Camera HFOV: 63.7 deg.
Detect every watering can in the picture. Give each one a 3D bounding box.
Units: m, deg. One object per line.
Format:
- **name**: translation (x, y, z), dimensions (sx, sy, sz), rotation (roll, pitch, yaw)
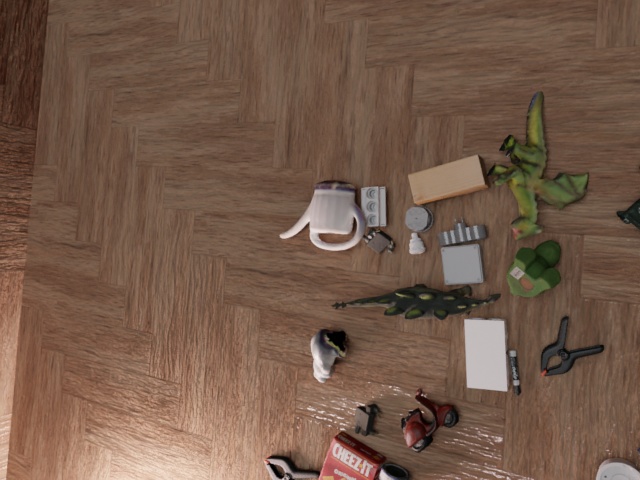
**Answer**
- **watering can**: translation (0.005, -0.084, 1.676), dimensions (0.348, 0.104, 0.225), rotation (6, 87, 38)

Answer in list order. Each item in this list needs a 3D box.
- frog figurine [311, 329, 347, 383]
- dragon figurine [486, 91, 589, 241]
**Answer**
- **frog figurine**: translation (0.009, 0.368, 1.638), dimensions (0.157, 0.122, 0.140), rotation (-54, 34, 24)
- **dragon figurine**: translation (0.603, -0.189, 1.390), dimensions (0.243, 0.121, 0.412), rotation (30, 83, 5)
